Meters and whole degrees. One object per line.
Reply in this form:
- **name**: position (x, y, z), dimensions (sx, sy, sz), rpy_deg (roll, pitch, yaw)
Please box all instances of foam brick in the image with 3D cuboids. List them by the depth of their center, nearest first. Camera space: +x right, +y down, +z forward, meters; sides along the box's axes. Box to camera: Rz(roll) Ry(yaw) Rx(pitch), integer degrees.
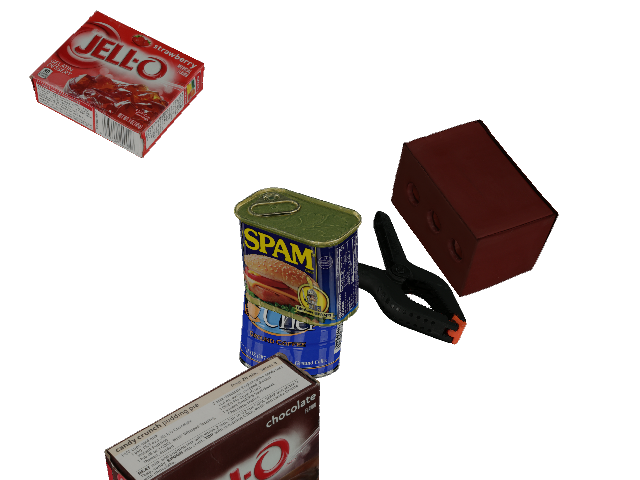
- **foam brick**: position (0.083, -0.018, 0.592), dimensions (0.051, 0.078, 0.053), rpy_deg (-20, -34, -22)

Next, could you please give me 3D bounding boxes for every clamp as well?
- **clamp**: position (0.076, 0.048, 1.227), dimensions (0.164, 0.036, 0.210), rpy_deg (-17, 49, -37)

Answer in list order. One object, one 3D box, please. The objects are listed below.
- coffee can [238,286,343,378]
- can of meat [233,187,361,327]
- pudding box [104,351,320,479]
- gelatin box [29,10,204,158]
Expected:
- **coffee can**: position (-0.025, 0.053, 1.052), dimensions (0.103, 0.140, 0.103), rpy_deg (5, 15, -2)
- **can of meat**: position (-0.017, 0.014, 0.858), dimensions (0.102, 0.084, 0.057), rpy_deg (18, 37, 31)
- **pudding box**: position (-0.052, 0.121, 0.552), dimensions (0.113, 0.090, 0.039), rpy_deg (-29, 46, -33)
- **gelatin box**: position (-0.133, -0.105, 0.705), dimensions (0.089, 0.073, 0.030), rpy_deg (28, -32, 12)
